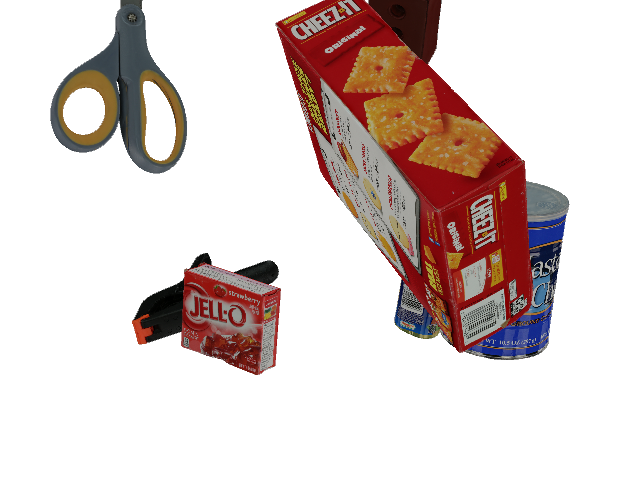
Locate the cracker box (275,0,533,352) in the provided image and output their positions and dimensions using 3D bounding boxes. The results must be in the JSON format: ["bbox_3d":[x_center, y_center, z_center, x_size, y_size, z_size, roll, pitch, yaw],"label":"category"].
[{"bbox_3d":[0.061,-0.052,0.745,0.072,0.214,0.164,-29,-38,-9],"label":"cracker box"}]

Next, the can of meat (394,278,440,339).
[{"bbox_3d":[0.123,0.049,1.185,0.057,0.084,0.102,19,32,18],"label":"can of meat"}]

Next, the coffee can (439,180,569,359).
[{"bbox_3d":[0.167,0.024,0.982,0.103,0.140,0.103,3,21,-1],"label":"coffee can"}]

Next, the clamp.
[{"bbox_3d":[-0.127,0.059,1.147,0.120,0.039,0.171,-6,25,35],"label":"clamp"}]

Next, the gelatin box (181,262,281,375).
[{"bbox_3d":[-0.079,0.066,0.917,0.089,0.073,0.030,17,22,31],"label":"gelatin box"}]

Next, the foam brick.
[{"bbox_3d":[0.070,-0.186,0.897,0.053,0.078,0.051,16,47,14],"label":"foam brick"}]

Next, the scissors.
[{"bbox_3d":[-0.142,-0.136,0.703,0.096,0.202,0.016,-10,-14,-27],"label":"scissors"}]
